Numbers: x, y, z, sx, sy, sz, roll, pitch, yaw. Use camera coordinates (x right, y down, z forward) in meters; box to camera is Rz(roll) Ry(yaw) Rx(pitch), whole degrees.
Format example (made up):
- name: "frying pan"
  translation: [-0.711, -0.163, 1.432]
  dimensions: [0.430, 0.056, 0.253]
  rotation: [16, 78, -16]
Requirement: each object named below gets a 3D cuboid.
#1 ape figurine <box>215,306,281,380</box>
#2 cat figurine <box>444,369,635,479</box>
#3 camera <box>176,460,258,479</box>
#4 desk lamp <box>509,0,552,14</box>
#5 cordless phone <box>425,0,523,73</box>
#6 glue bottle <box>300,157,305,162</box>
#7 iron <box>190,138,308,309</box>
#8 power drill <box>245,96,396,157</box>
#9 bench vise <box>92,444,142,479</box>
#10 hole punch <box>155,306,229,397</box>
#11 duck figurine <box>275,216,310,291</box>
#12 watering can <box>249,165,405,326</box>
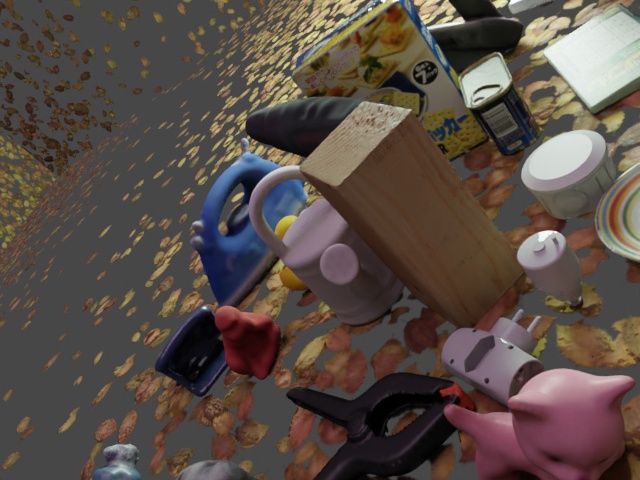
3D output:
- name: "ape figurine"
  translation: [-0.094, 0.117, 0.705]
  dimensions: [0.078, 0.092, 0.076]
  rotation: [-42, 29, 3]
- name: "cat figurine"
  translation: [0.142, 0.123, 0.371]
  dimensions: [0.127, 0.118, 0.067]
  rotation: [-12, 42, 44]
- name: "camera"
  translation: [-0.134, 0.282, 0.527]
  dimensions: [0.136, 0.101, 0.143]
  rotation: [-21, 36, 35]
- name: "desk lamp"
  translation: [0.326, -0.460, 0.806]
  dimensions: [0.202, 0.214, 0.118]
  rotation: [-5, 47, 49]
- name: "cordless phone"
  translation: [0.197, -0.343, 0.845]
  dimensions: [0.094, 0.185, 0.147]
  rotation: [-50, 29, -11]
- name: "glue bottle"
  translation: [-0.003, -0.130, 0.830]
  dimensions: [0.078, 0.173, 0.037]
  rotation: [-23, 35, 33]
- name: "iron"
  translation: [-0.128, -0.030, 0.890]
  dimensions: [0.118, 0.142, 0.258]
  rotation: [-7, 45, 47]
- name: "power drill"
  translation: [0.033, -0.089, 0.693]
  dimensions: [0.228, 0.209, 0.076]
  rotation: [-1, 50, 51]
- name: "bench vise"
  translation: [-0.263, 0.293, 0.553]
  dimensions: [0.121, 0.220, 0.207]
  rotation: [-30, 32, 24]
- name: "hole punch"
  translation: [-0.176, 0.143, 0.775]
  dimensions: [0.109, 0.091, 0.100]
  rotation: [-53, 30, -16]
- name: "duck figurine"
  translation: [-0.028, 0.009, 0.770]
  dimensions: [0.077, 0.086, 0.105]
  rotation: [4, 54, 54]
- name: "watering can"
  translation: [0.007, 0.001, 0.622]
  dimensions: [0.101, 0.194, 0.172]
  rotation: [-53, 30, -16]
